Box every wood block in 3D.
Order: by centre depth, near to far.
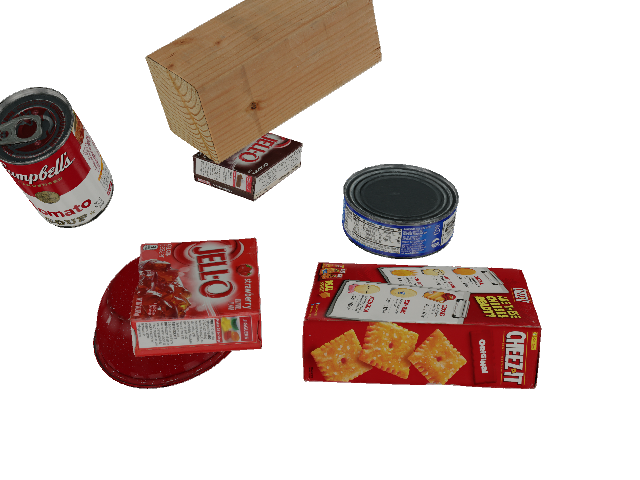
[{"bbox_3d":[-0.050,-0.175,1.032,0.205,0.091,0.090,-35,46,-22],"label":"wood block"}]

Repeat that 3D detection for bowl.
[{"bbox_3d":[-0.147,0.059,1.000,0.162,0.162,0.055,0,-44,21],"label":"bowl"}]

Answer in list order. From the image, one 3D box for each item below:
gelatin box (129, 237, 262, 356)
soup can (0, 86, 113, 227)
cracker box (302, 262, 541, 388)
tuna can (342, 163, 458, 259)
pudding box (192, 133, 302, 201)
[{"bbox_3d":[-0.072,0.031,0.633,0.073,0.030,0.089,-3,29,-2],"label":"gelatin box"},{"bbox_3d":[-0.208,-0.062,0.830,0.068,0.068,0.102,0,-28,9],"label":"soup can"},{"bbox_3d":[0.095,0.081,1.036,0.214,0.072,0.164,2,18,4],"label":"cracker box"},{"bbox_3d":[0.059,-0.022,0.798,0.086,0.034,0.086,2,33,-1],"label":"tuna can"},{"bbox_3d":[-0.087,-0.096,1.294,0.090,0.039,0.113,19,37,23],"label":"pudding box"}]
